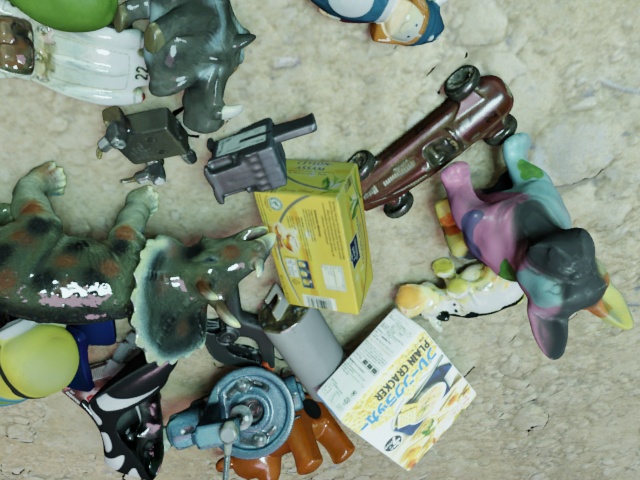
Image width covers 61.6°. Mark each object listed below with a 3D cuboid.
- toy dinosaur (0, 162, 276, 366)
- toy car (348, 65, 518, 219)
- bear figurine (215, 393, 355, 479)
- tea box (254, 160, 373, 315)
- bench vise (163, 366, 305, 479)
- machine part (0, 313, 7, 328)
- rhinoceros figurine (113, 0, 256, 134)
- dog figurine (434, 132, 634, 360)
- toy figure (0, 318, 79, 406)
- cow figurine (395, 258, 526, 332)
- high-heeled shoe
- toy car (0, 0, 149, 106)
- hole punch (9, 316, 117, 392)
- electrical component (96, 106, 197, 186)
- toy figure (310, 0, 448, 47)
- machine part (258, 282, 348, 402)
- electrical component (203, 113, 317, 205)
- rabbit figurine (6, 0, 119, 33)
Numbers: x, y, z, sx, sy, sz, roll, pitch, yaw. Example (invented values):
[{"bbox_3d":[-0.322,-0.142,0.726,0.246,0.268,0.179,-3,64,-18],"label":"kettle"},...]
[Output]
[{"bbox_3d":[-0.255,0.024,0.534,0.405,0.192,0.131,6,125,-13],"label":"toy dinosaur"},{"bbox_3d":[0.116,-0.096,0.578,0.202,0.053,0.089,-37,126,19],"label":"toy car"},{"bbox_3d":[-0.063,0.335,0.842,0.196,0.132,0.120,-49,146,20],"label":"bear figurine"},{"bbox_3d":[-0.001,-0.002,0.604,0.098,0.068,0.169,7,131,21],"label":"tea box"},{"bbox_3d":[-0.129,0.237,0.711,0.224,0.128,0.240,-6,173,-3],"label":"bench vise"},{"bbox_3d":[-0.449,0.116,0.611,0.179,0.056,0.179,-20,163,-6],"label":"machine part"},{"bbox_3d":[-0.109,-0.186,0.455,0.112,0.073,0.190,-19,125,-42],"label":"rhinoceros figurine"},{"bbox_3d":[0.207,0.016,0.543,0.108,0.219,0.191,-19,149,-2],"label":"dog figurine"},{"bbox_3d":[-0.320,0.135,0.579,0.180,0.082,0.089,-33,98,37],"label":"toy figure"},{"bbox_3d":[0.186,0.072,0.710,0.167,0.068,0.098,-20,133,9],"label":"cow figurine"},{"bbox_3d":[-0.200,0.216,0.637,0.145,0.086,0.249,49,130,-8],"label":"high-heeled shoe"},{"bbox_3d":[-0.248,-0.170,0.468,0.202,0.056,0.073,11,125,-15],"label":"toy car"},{"bbox_3d":[-0.325,0.121,0.668,0.116,0.092,0.142,5,131,-6],"label":"hole punch"},{"bbox_3d":[-0.172,-0.091,0.528,0.078,0.045,0.102,-6,159,2],"label":"electrical component"},{"bbox_3d":[0.049,-0.212,0.477,0.154,0.058,0.064,20,162,-23],"label":"toy figure"},{"bbox_3d":[-0.015,0.144,0.730,0.079,0.079,0.242,-21,127,9],"label":"machine part"},{"bbox_3d":[-0.056,-0.088,0.548,0.119,0.075,0.047,-18,127,3],"label":"electrical component"},{"bbox_3d":[-0.222,-0.227,0.381,0.159,0.121,0.170,-10,122,13],"label":"rabbit figurine"}]
